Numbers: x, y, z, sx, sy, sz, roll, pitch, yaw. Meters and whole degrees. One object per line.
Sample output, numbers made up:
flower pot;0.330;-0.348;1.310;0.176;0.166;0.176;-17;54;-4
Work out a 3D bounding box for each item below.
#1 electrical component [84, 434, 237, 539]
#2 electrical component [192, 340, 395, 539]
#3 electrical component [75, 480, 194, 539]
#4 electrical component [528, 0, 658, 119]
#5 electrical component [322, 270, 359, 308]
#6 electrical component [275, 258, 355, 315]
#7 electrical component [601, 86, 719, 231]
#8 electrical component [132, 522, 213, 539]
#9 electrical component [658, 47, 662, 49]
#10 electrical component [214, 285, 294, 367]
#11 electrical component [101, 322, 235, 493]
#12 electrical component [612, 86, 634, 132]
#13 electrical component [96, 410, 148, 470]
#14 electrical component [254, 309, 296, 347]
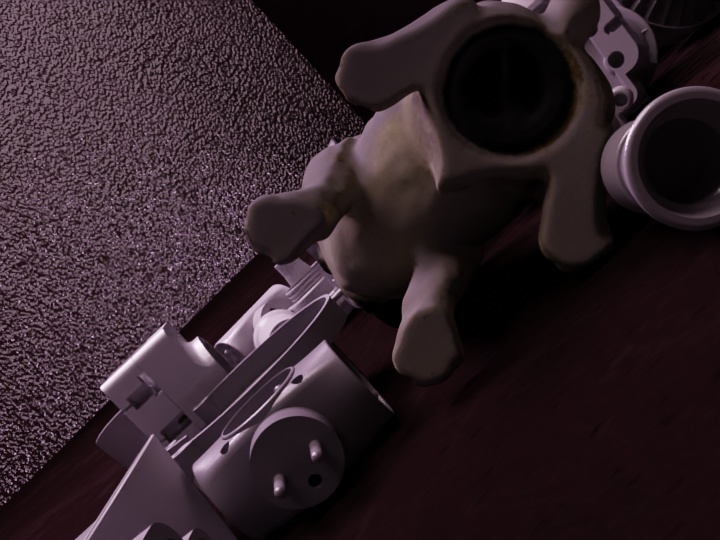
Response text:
electrical component;-0.100;0.126;0.447;0.099;0.064;0.099;-43;7;6
electrical component;-0.026;0.072;0.433;0.077;0.044;0.079;-43;7;-1
electrical component;-0.108;0.131;0.548;0.077;0.043;0.079;-40;7;28
electrical component;0.131;-0.118;0.595;0.058;0.078;0.057;-40;-14;29
electrical component;0.000;0.000;0.728;0.075;0.047;0.083;-45;7;-13
electrical component;-0.034;0.013;0.775;0.043;0.062;0.043;-45;3;3
electrical component;0.104;-0.036;0.360;0.044;0.044;0.065;-43;2;3
electrical component;-0.072;0.122;0.335;0.057;0.058;0.078;-39;7;12
electrical component;0.171;-0.152;0.678;0.055;0.045;0.045;-44;6;-6
electrical component;-0.073;0.047;0.891;0.077;0.043;0.079;-48;8;-34
electrical component;-0.095;0.077;0.618;0.056;0.089;0.050;-44;6;-3
electrical component;0.103;-0.062;0.517;0.066;0.048;0.055;-41;-1;21
electrical component;-0.145;0.112;0.808;0.099;0.064;0.099;-43;6;6
electrical component;-0.053;0.050;0.772;0.040;0.040;0.046;-44;12;-9
